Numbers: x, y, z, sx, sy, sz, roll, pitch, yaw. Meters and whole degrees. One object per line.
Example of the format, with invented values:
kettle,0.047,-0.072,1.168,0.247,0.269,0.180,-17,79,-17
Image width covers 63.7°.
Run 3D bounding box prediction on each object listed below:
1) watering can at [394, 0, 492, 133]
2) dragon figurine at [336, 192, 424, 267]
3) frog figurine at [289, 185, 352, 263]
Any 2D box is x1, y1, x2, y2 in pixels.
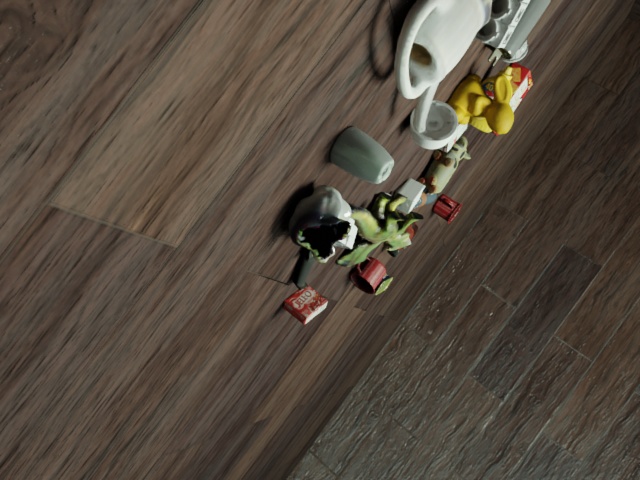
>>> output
watering can,0.216,-0.347,0.950,0.225,0.105,0.343,-53,160,-3
dragon figurine,0.135,-0.007,1.369,0.411,0.124,0.238,-5,136,-48
frog figurine,0.003,-0.051,1.013,0.163,0.123,0.134,-87,-176,-53
